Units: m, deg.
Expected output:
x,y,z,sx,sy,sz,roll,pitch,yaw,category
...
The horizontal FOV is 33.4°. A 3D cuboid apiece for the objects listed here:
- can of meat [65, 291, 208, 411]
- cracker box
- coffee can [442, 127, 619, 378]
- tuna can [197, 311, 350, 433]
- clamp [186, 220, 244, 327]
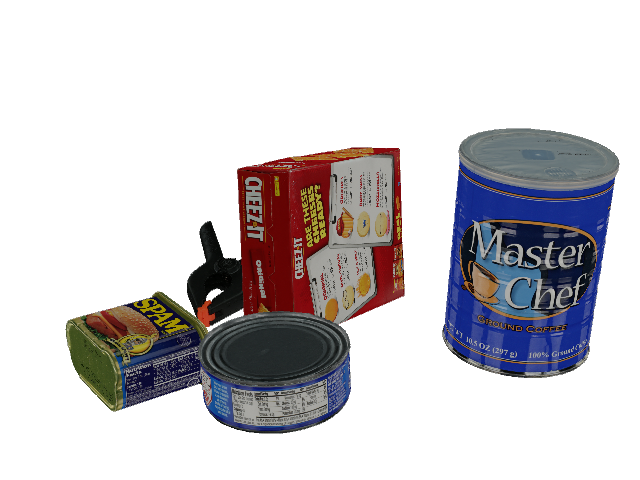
x,y,z,sx,sy,sz,roll,pitch,yaw,category
-0.148,0.089,0.862,0.083,0.057,0.102,-15,27,-32,can of meat
0.005,-0.004,1.077,0.072,0.164,0.213,4,12,33,cracker box
0.139,0.006,0.720,0.103,0.140,0.103,2,24,-1,coffee can
-0.025,0.073,0.604,0.086,0.034,0.086,-2,22,1,tuna can
-0.097,0.037,1.251,0.120,0.039,0.171,-2,40,11,clamp
